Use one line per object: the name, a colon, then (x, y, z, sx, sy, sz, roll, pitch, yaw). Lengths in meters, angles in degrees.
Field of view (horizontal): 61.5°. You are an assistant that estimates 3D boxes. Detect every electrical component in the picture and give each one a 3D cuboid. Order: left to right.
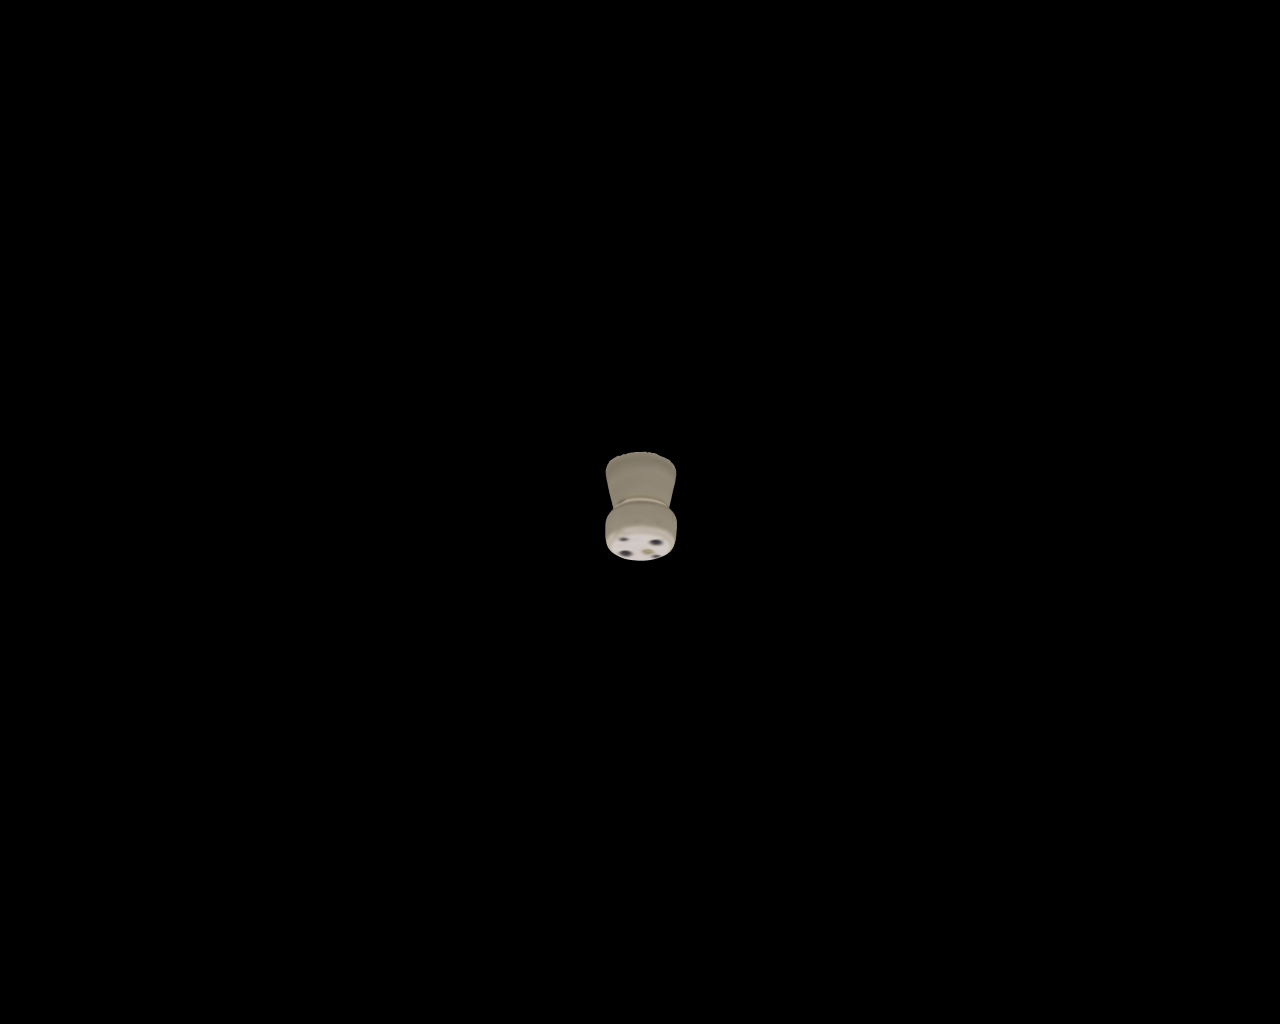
electrical component: (0.001, -0.003, 0.650, 0.045, 0.055, 0.044, 0, -30, 0)
